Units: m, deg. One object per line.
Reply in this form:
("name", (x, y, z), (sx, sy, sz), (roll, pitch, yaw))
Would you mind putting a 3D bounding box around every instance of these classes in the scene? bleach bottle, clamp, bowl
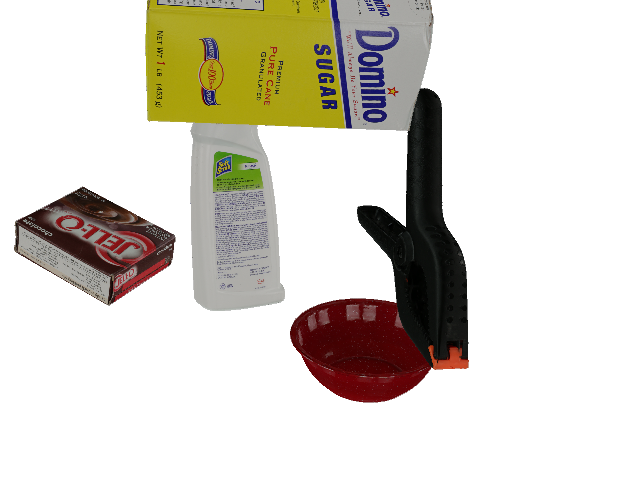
("bleach bottle", (-0.090, -0.054, 1.154), (0.102, 0.251, 0.068), (-7, 17, -27))
("clamp", (0.079, -0.001, 0.822), (0.036, 0.210, 0.165), (-1, -41, -17))
("bowl", (0.048, 0.120, 1.107), (0.162, 0.055, 0.162), (2, 25, -1))

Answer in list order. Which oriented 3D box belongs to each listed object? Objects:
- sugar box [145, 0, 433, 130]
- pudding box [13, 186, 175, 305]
("sugar box", (-0.022, -0.118, 0.683), (0.176, 0.048, 0.093), (3, -40, -5))
("pudding box", (-0.201, 0.003, 0.952), (0.114, 0.039, 0.089), (25, 33, 20))
